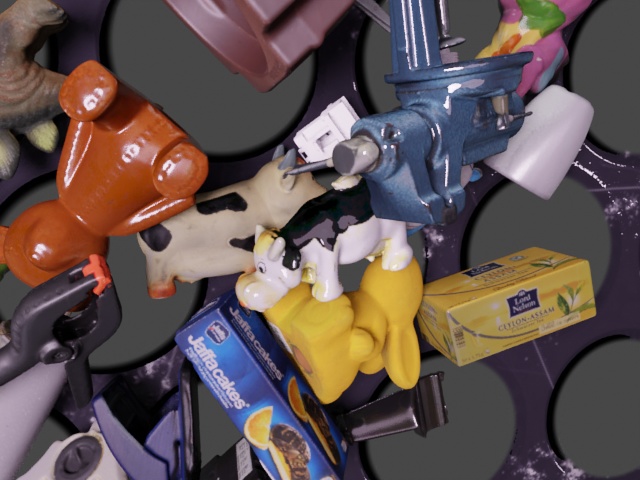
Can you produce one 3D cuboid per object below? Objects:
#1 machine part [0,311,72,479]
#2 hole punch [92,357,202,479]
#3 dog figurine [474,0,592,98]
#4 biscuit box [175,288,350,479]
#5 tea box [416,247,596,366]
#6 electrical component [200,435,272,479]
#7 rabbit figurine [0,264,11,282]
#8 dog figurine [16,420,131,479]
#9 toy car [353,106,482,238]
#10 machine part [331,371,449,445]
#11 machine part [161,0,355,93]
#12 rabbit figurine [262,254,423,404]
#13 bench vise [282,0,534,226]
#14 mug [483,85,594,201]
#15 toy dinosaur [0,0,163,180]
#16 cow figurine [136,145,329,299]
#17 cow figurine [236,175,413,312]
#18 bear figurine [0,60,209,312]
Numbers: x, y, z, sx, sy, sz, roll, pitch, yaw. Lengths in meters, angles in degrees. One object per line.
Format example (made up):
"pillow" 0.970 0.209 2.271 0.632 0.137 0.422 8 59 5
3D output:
"machine part" -0.297 0.164 0.502 0.079 0.079 0.243 27 91 -16
"hole punch" -0.159 0.179 0.514 0.092 0.142 0.115 -7 86 -14
"dog figurine" 0.210 -0.253 0.540 0.191 0.109 0.219 24 97 -41
"biscuit box" -0.052 0.147 0.510 0.059 0.063 0.202 -33 96 17
"tea box" 0.201 0.068 0.598 0.170 0.098 0.068 -19 103 -12
"electrical component" -0.096 0.271 0.547 0.134 0.115 0.058 -42 102 -1
"rabbit figurine" -0.354 0.052 0.471 0.159 0.121 0.170 34 71 -9
"dog figurine" -0.214 0.296 0.549 0.190 0.121 0.172 71 35 -46
"toy car" 0.099 -0.068 0.551 0.109 0.103 0.161 42 85 -15
"machine part" 0.084 0.200 0.621 0.139 0.039 0.084 -10 106 -14
"machine part" -0.077 -0.226 0.433 0.201 0.201 0.087 44 83 -15
"rabbit figurine" 0.048 0.084 0.559 0.173 0.122 0.162 -38 109 -25
"bench vise" 0.083 -0.140 0.426 0.224 0.129 0.240 -18 109 -27
"mug" 0.248 -0.105 0.583 0.109 0.081 0.107 9 119 -46
"toy dinosaur" -0.368 -0.134 0.426 0.471 0.105 0.198 11 96 -16
"cow figurine" -0.080 -0.022 0.527 0.195 0.085 0.127 -9 106 -11
"cow figurine" -0.001 -0.001 0.480 0.167 0.068 0.098 -21 115 -23
"bear figurine" -0.187 -0.028 0.428 0.196 0.132 0.120 -45 101 0
